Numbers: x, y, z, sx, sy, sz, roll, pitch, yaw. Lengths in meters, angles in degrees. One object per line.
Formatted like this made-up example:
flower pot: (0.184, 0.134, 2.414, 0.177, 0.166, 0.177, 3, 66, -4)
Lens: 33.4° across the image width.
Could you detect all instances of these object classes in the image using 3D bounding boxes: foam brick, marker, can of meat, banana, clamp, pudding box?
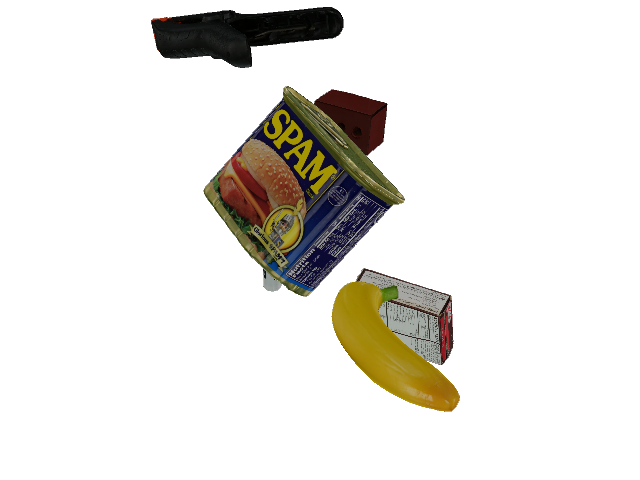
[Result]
foam brick: (0.034, -0.143, 1.286, 0.078, 0.053, 0.051, 17, 31, 21)
marker: (-0.049, 0.000, 1.068, 0.020, 0.121, 0.020, 1, 38, -1)
can of meat: (-0.013, -0.029, 0.645, 0.057, 0.084, 0.102, 28, 18, -50)
banana: (0.048, 0.072, 0.818, 0.069, 0.037, 0.198, -5, 24, -8)
clamp: (-0.068, -0.169, 0.868, 0.120, 0.039, 0.172, -17, 24, -37)
pudding box: (0.095, 0.087, 1.220, 0.114, 0.090, 0.039, 16, 49, 22)
